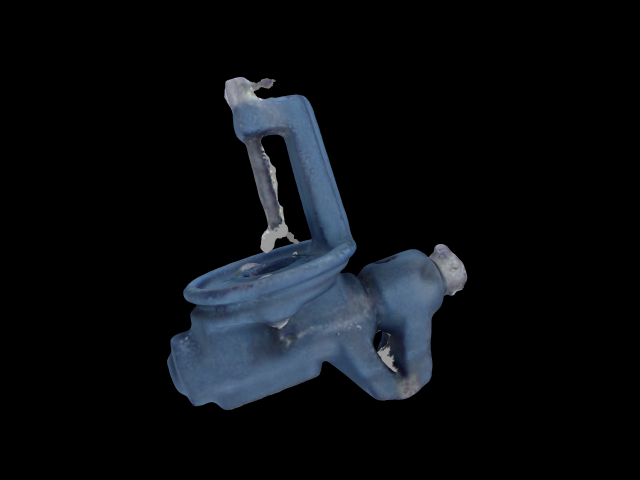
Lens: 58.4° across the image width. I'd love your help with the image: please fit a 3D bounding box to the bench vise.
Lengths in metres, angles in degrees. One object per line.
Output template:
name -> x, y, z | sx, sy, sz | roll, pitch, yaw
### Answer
bench vise -> -0.003, 0.001, 0.410 | 0.208, 0.220, 0.121 | -2, 4, -33
